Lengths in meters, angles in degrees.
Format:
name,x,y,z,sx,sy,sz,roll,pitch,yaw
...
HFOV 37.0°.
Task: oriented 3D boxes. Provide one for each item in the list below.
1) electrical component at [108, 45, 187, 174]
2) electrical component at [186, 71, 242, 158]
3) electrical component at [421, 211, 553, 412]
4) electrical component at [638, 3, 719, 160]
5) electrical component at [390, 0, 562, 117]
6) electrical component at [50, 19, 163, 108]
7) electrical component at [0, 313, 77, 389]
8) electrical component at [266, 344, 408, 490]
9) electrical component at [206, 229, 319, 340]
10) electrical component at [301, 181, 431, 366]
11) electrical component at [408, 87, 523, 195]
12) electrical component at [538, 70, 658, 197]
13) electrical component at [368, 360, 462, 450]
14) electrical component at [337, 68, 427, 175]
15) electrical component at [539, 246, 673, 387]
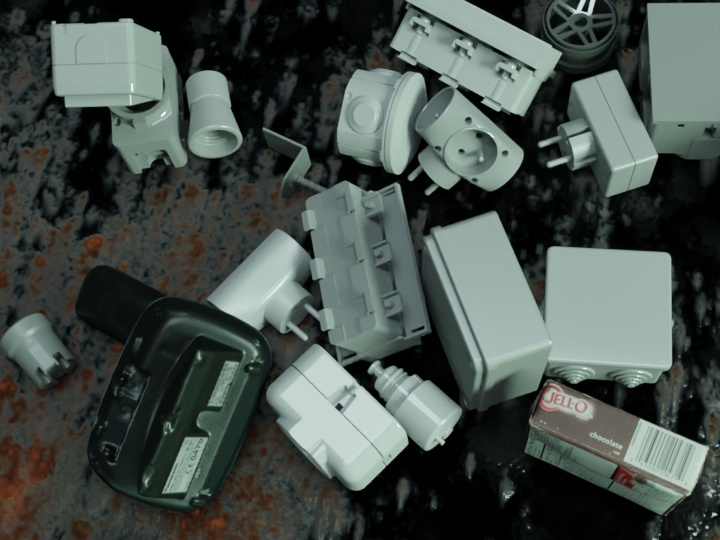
name,x,y,z,sx,sy,sz,roll,pitch,yaw
electrical component,-0.175,-0.134,0.883,0.050,0.055,0.089,-9,67,2
electrical component,-0.123,-0.131,0.886,0.044,0.044,0.065,-12,63,0
electrical component,0.087,0.031,0.762,0.056,0.108,0.108,-18,67,-5
electrical component,0.316,-0.146,0.837,0.186,0.060,0.105,1,68,6
electrical component,0.091,-0.176,0.866,0.121,0.079,0.063,32,104,17
electrical component,-0.188,-0.153,0.817,0.062,0.096,0.061,-1,95,5
electrical component,-0.244,0.062,0.819,0.040,0.040,0.046,-41,76,-11
electrical component,-0.020,0.108,0.770,0.059,0.053,0.095,-43,70,-12
electrical component,-0.062,0.021,0.815,0.079,0.043,0.077,39,76,18
electrical component,0.000,0.000,0.800,0.079,0.063,0.121,-23,64,27
electrical component,0.072,-0.089,0.837,0.079,0.077,0.044,-42,24,24
electrical component,0.178,-0.101,0.839,0.076,0.047,0.083,-18,67,-2
electrical component,0.038,0.095,0.777,0.078,0.040,0.040,41,77,19
electrical component,0.019,-0.119,0.846,0.051,0.080,0.080,15,70,17
electrical component,0.178,0.034,0.783,0.100,0.048,0.099,3,68,7
